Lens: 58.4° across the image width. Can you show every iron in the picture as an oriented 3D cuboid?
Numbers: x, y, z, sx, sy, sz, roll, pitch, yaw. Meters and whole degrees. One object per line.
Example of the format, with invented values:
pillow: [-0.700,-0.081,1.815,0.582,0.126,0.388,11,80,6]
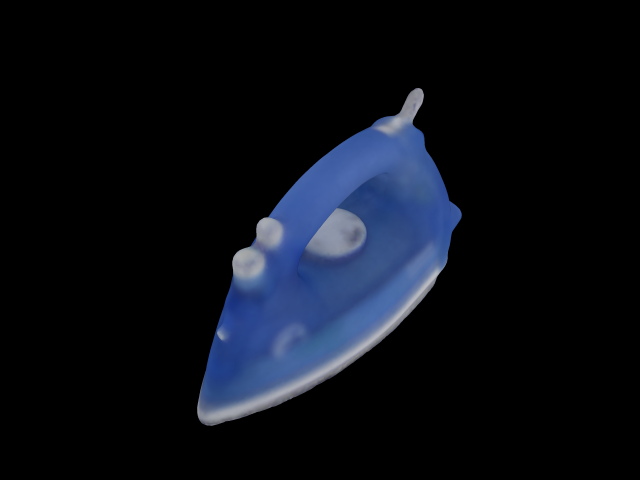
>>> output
iron: [0.004,0.001,0.400,0.118,0.141,0.259,27,49,27]
